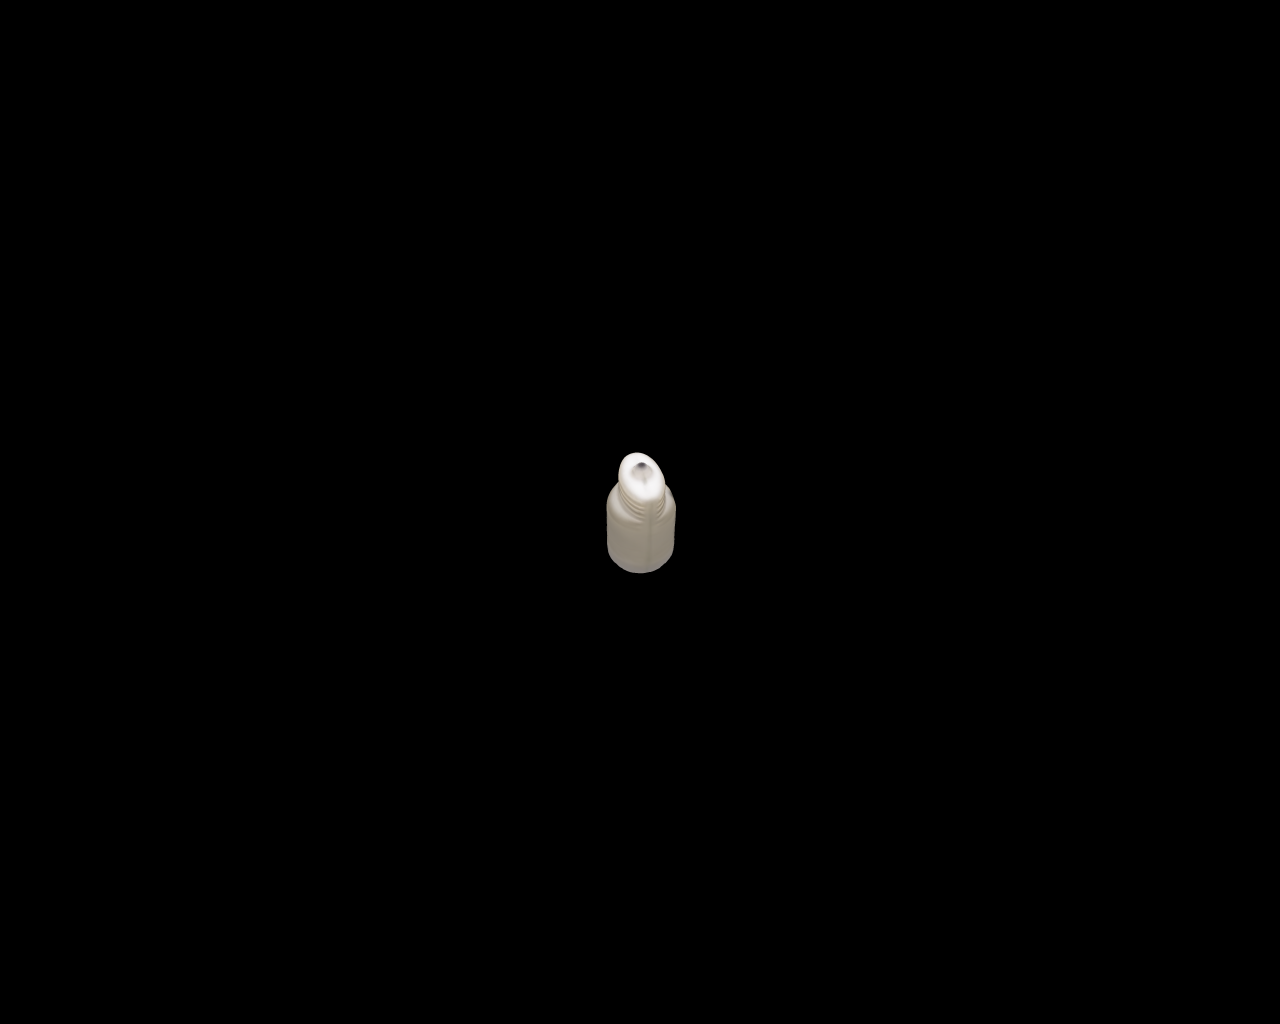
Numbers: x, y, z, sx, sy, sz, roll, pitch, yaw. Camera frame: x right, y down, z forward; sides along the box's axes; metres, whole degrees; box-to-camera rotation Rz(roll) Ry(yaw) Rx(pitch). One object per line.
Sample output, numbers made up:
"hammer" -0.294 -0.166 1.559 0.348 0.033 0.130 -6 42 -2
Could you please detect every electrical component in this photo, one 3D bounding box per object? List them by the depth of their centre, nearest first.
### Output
"electrical component" 0.001 -0.003 0.650 0.043 0.043 0.080 0 -40 0
